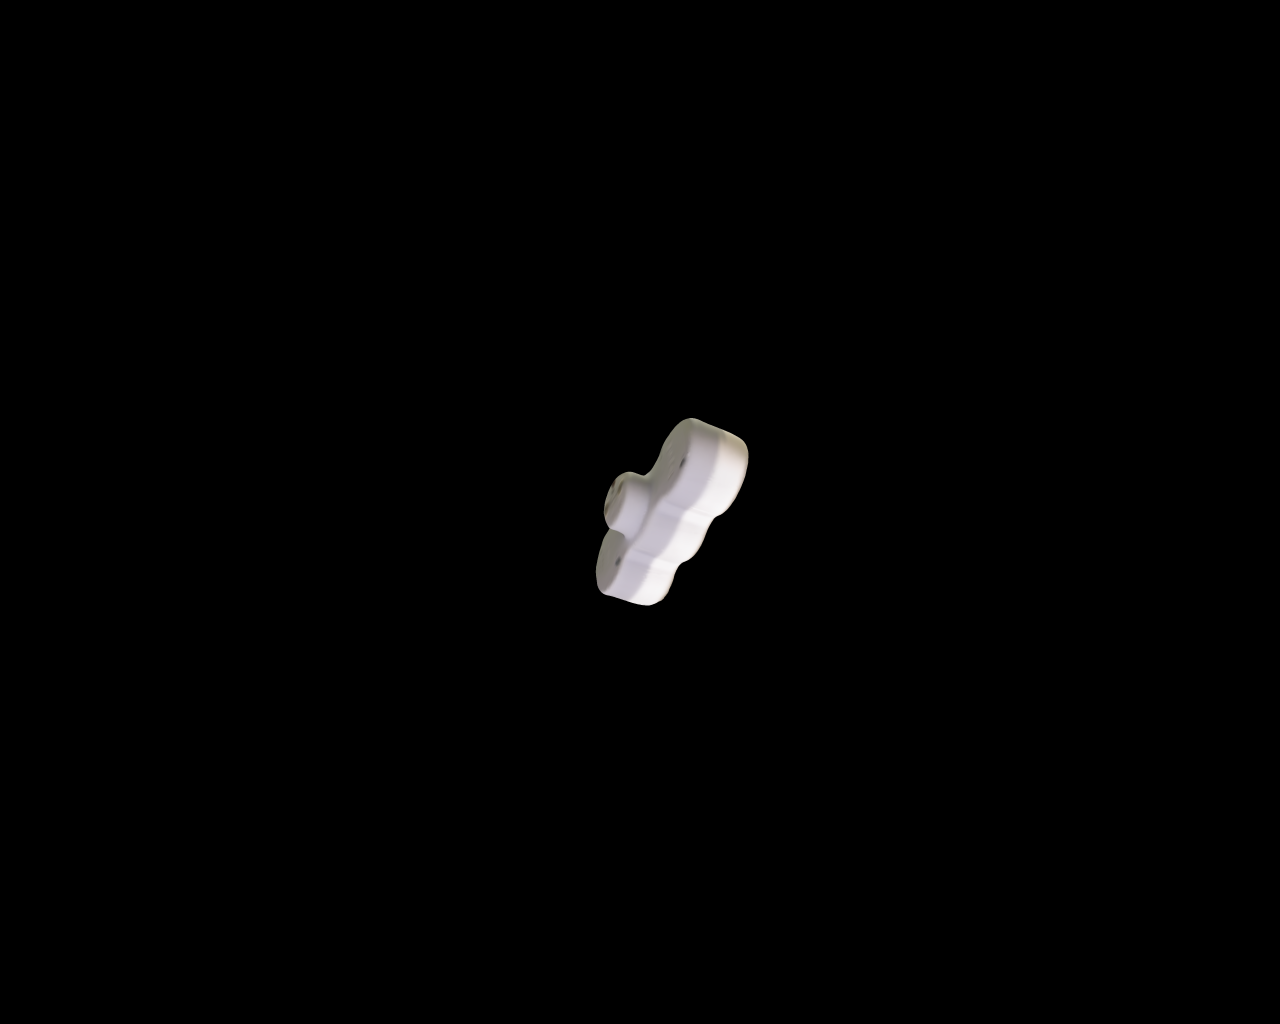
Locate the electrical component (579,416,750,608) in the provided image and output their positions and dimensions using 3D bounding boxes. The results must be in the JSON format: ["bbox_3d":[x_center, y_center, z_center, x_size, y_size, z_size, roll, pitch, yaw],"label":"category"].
[{"bbox_3d":[0.001,-0.003,0.650,0.074,0.052,0.138,20,-50,-17],"label":"electrical component"}]
